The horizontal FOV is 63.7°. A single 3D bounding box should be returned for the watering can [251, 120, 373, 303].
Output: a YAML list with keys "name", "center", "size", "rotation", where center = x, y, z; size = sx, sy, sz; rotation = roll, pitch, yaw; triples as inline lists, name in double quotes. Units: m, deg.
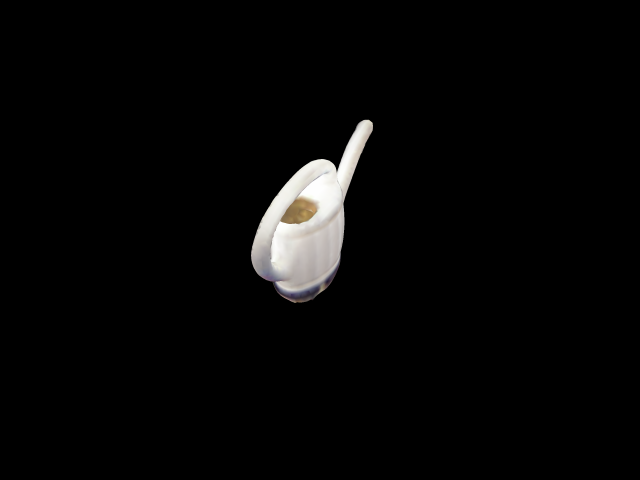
- name: "watering can"
  center: [0.003, -0.043, 0.850]
  size: [0.104, 0.219, 0.354]
  rotation: [22, 46, 23]
